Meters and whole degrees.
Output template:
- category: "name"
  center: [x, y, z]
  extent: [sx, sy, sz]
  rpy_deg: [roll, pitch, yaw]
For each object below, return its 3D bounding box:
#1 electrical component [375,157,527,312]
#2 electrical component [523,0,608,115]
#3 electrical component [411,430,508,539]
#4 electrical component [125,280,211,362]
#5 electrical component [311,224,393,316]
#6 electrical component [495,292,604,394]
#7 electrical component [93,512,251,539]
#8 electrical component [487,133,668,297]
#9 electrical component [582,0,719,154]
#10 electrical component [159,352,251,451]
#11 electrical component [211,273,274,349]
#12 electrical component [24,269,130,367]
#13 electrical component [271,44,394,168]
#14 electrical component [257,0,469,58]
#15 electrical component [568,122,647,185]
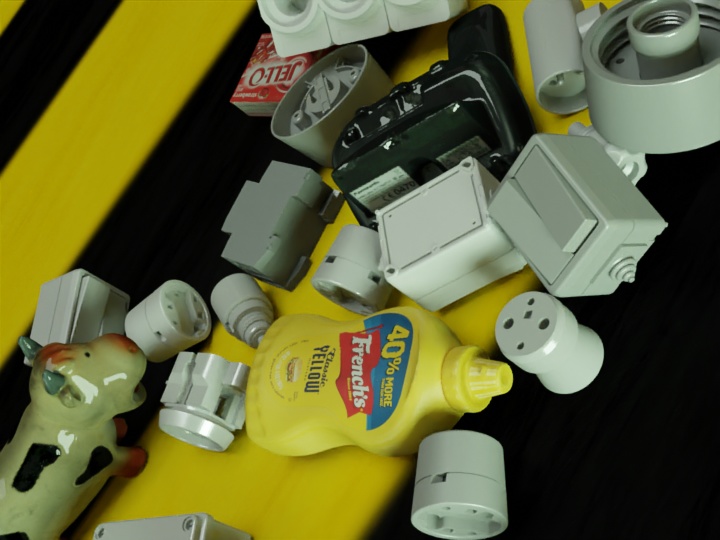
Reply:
- category: "electrical component"
  center: [0.057, -0.018, 0.714]
  extent: [0.096, 0.061, 0.061]
  rpy_deg: [-29, 48, 25]
- category: "electrical component"
  center: [0.153, -0.156, 0.731]
  extent: [0.079, 0.043, 0.077]
  rpy_deg: [-23, 50, 28]
- category: "electrical component"
  center: [0.058, 0.125, 0.627]
  extent: [0.055, 0.055, 0.047]
  rpy_deg: [-20, 49, 32]
- category: "electrical component"
  center: [-0.157, 0.043, 0.871]
  extent: [0.047, 0.055, 0.055]
  rpy_deg: [-32, 47, 27]
- category: "electrical component"
  center: [0.000, 0.000, 0.760]
  extent: [0.055, 0.055, 0.047]
  rpy_deg: [10, 68, 45]
- category: "electrical component"
  center: [0.111, 0.042, 0.631]
  extent: [0.045, 0.055, 0.045]
  rpy_deg: [-22, 51, 30]
- category: "electrical component"
  center: [-0.137, 0.227, 0.732]
  extent: [0.109, 0.056, 0.108]
  rpy_deg: [-14, 55, 35]
- category: "electrical component"
  center: [0.127, -0.028, 0.635]
  extent: [0.096, 0.061, 0.061]
  rpy_deg: [59, 134, 33]
- category: "electrical component"
  center: [0.186, -0.128, 0.647]
  extent: [0.108, 0.060, 0.108]
  rpy_deg: [-14, 43, 14]
- category: "electrical component"
  center: [-0.114, 0.098, 0.795]
  extent: [0.078, 0.058, 0.057]
  rpy_deg: [-1, 61, 41]
- category: "electrical component"
  center: [-0.085, 0.036, 0.822]
  extent: [0.040, 0.040, 0.078]
  rpy_deg: [-47, 43, 8]
- category: "electrical component"
  center: [-0.242, 0.056, 0.933]
  extent: [0.061, 0.062, 0.096]
  rpy_deg: [-20, 52, 32]
- category: "electrical component"
  center: [-0.021, -0.132, 0.855]
  extent: [0.099, 0.064, 0.099]
  rpy_deg: [-22, 50, 30]
- category: "electrical component"
  center: [-0.002, -0.229, 0.847]
  extent: [0.150, 0.089, 0.062]
  rpy_deg: [-7, 16, 24]
- category: "electrical component"
  center: [0.154, -0.076, 0.686]
  extent: [0.035, 0.035, 0.061]
  rpy_deg: [-46, 41, 9]
